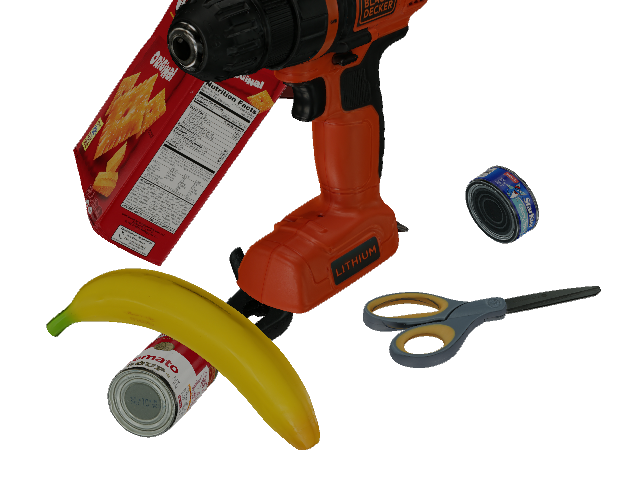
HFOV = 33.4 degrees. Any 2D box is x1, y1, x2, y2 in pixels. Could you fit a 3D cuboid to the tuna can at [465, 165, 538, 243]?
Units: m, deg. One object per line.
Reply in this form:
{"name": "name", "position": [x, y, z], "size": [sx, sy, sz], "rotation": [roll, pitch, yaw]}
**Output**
{"name": "tuna can", "position": [0.206, -0.040, 1.218], "size": [0.033, 0.086, 0.086], "rotation": [-33, 15, -24]}

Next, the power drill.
{"name": "power drill", "position": [-0.007, -0.059, 0.565], "size": [0.057, 0.188, 0.184], "rotation": [24, 36, 32]}

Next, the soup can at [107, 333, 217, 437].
{"name": "soup can", "position": [-0.142, 0.127, 0.968], "size": [0.069, 0.068, 0.102], "rotation": [0, 17, 17]}

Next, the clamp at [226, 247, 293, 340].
{"name": "clamp", "position": [-0.055, 0.066, 1.244], "size": [0.120, 0.039, 0.171], "rotation": [-4, 39, 8]}

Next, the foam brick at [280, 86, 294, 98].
{"name": "foam brick", "position": [-0.017, -0.170, 1.086], "size": [0.078, 0.051, 0.053], "rotation": [1, 12, -6]}

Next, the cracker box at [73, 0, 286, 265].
{"name": "cracker box", "position": [-0.111, -0.111, 0.854], "size": [0.072, 0.214, 0.164], "rotation": [28, 16, -29]}

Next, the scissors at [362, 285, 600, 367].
{"name": "scissors", "position": [0.135, 0.067, 0.864], "size": [0.202, 0.016, 0.096], "rotation": [-1, 34, 1]}

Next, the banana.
{"name": "banana", "position": [-0.081, 0.065, 0.690], "size": [0.198, 0.070, 0.037], "rotation": [23, 21, 13]}
